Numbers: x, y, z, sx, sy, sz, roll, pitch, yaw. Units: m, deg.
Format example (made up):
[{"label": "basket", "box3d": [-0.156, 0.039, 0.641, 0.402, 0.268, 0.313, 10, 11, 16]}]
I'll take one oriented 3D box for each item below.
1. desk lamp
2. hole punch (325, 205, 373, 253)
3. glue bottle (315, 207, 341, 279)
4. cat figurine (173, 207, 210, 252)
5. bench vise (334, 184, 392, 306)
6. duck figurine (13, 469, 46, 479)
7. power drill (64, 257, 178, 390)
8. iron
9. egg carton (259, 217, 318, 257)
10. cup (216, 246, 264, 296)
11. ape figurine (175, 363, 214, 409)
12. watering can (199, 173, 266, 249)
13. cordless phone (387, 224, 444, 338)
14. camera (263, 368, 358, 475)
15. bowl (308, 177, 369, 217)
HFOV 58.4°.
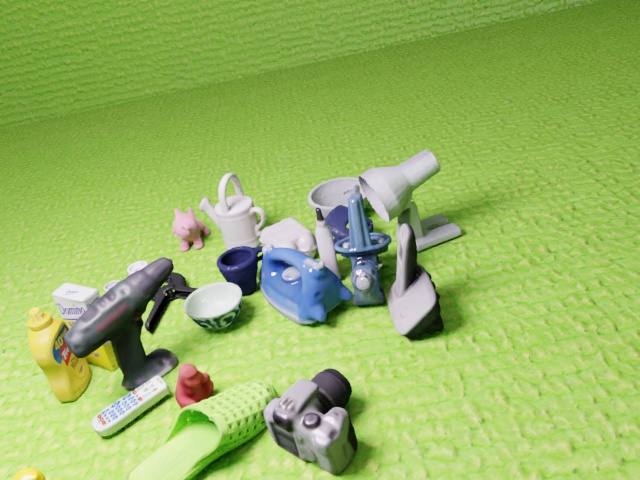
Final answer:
[{"label": "desk lamp", "box3d": [0.200, -0.087, 1.289, 0.203, 0.214, 0.117, -20, 32, -13]}, {"label": "hole punch", "box3d": [0.070, -0.026, 1.354, 0.100, 0.091, 0.109, 6, 36, 27]}, {"label": "glue bottle", "box3d": [0.011, 0.004, 1.245, 0.037, 0.173, 0.078, -12, 31, 0]}, {"label": "cat figurine", "box3d": [-0.342, -0.037, 1.488, 0.067, 0.118, 0.127, -8, 31, 7]}, {"label": "bench vise", "box3d": [0.096, 0.009, 1.163, 0.121, 0.220, 0.207, -16, 31, -7]}, {"label": "duck figurine", "box3d": [-0.426, 0.382, 0.867, 0.104, 0.086, 0.077, -6, 32, 9]}, {"label": "power drill", "box3d": [-0.345, 0.167, 1.069, 0.075, 0.209, 0.230, 20, 43, 41]}, {"label": "iron", "box3d": [-0.059, 0.071, 1.193, 0.257, 0.142, 0.119, 20, 44, 42]}, {"label": "egg carton", "box3d": [-0.075, 0.005, 1.373, 0.107, 0.069, 0.149, -26, 34, -22]}, {"label": "cup", "box3d": [-0.163, 0.069, 1.276, 0.118, 0.095, 0.091, -25, 34, -21]}, {"label": "ape figurine", "box3d": [-0.222, 0.255, 0.997, 0.075, 0.092, 0.078, 12, 39, 34]}, {"label": "watering can", "box3d": [-0.219, -0.073, 1.429, 0.172, 0.194, 0.101, -9, 31, 5]}, {"label": "cordless phone", "box3d": [0.169, 0.074, 1.065, 0.094, 0.185, 0.147, -13, 31, -2]}, {"label": "camera", "box3d": [0.001, 0.265, 0.896, 0.142, 0.101, 0.137, 14, 40, 36]}, {"label": "bowl", "box3d": [0.056, -0.096, 1.487, 0.167, 0.075, 0.167, -9, 31, 6]}]
